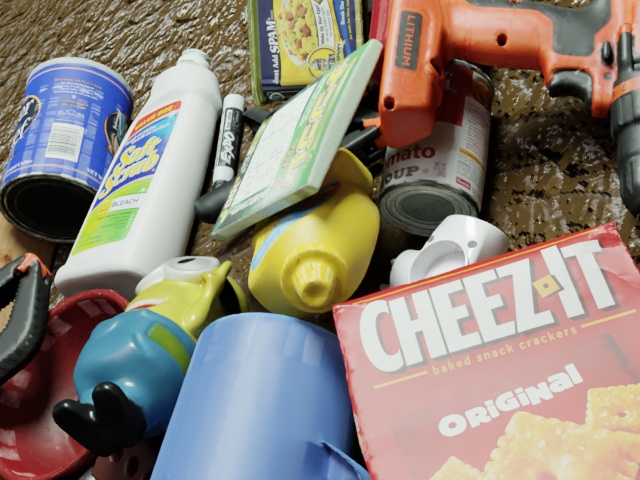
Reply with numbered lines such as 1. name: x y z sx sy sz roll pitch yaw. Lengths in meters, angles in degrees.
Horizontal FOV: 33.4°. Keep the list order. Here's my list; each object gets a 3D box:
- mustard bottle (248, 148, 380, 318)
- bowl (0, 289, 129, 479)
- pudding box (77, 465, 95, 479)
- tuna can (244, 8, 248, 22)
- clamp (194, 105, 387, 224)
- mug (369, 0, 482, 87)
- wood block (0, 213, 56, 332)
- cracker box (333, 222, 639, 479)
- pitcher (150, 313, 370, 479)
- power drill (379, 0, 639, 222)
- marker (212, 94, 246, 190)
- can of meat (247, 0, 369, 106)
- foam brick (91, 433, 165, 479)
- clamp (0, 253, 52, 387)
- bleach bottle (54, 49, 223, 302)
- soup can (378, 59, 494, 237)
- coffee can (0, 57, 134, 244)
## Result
1. mustard bottle: -0.004 0.001 0.690 0.096 0.058 0.191 -41 13 11
2. bowl: -0.182 0.120 0.823 0.162 0.055 0.162 -24 47 28
3. pudding box: -0.165 0.227 0.742 0.090 0.039 0.113 -44 39 10
4. tuna can: -0.022 -0.164 0.867 0.034 0.086 0.086 -37 42 13
5. clamp: -0.015 -0.076 0.833 0.172 0.039 0.120 -13 48 28
6. mug: 0.073 -0.149 0.779 0.117 0.093 0.081 137 145 -59
7. wood block: -0.316 0.074 0.952 0.090 0.090 0.206 -18 50 31
8. cracker box: 0.107 0.105 0.523 0.164 0.072 0.214 -17 47 4
9. pitcher: -0.036 0.166 0.607 0.149 0.145 0.242 11 58 2
10. power drill: 0.133 -0.094 0.651 0.188 0.057 0.184 2 63 11
11. marker: -0.078 -0.072 0.901 0.020 0.020 0.121 -19 49 31
12. can of meat: -0.007 -0.153 0.793 0.084 0.057 0.102 -2 96 9
13. foam brick: -0.109 0.159 0.725 0.078 0.051 0.053 25 88 48
14. clamp: -0.270 0.104 0.826 0.165 0.036 0.209 25 65 29
15. bleach bottle: -0.143 -0.060 0.920 0.103 0.068 0.250 -13 50 35
16. soup can: 0.078 -0.061 0.715 0.069 0.068 0.102 -12 54 36
17. coffee can: -0.231 -0.083 0.983 0.103 0.102 0.140 -21 49 30
